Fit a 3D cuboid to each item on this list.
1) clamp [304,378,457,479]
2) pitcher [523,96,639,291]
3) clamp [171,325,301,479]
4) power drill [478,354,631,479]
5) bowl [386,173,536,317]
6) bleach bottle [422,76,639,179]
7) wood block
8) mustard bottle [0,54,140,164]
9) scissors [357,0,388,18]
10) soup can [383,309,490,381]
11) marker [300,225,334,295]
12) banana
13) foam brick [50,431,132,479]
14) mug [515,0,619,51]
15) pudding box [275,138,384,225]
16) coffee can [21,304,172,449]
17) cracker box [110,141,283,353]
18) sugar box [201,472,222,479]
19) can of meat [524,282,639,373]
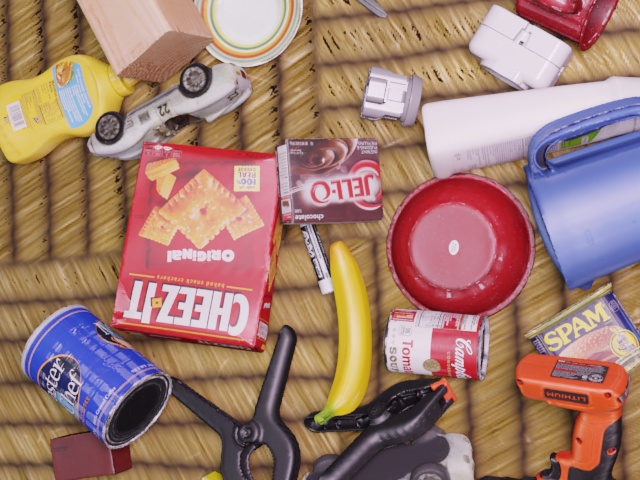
[{"bbox_3d":[0.059,0.191,1.137,0.171,0.120,0.039,-29,124,-4],"label":"clamp"},{"bbox_3d":[0.324,-0.059,1.031,0.243,0.149,0.145,-21,72,12],"label":"pitcher"},{"bbox_3d":[-0.067,0.205,1.171,0.165,0.036,0.210,-32,64,13],"label":"clamp"},{"bbox_3d":[0.235,0.208,1.060,0.185,0.057,0.188,3,115,22],"label":"power drill"},{"bbox_3d":[0.143,0.007,1.124,0.162,0.055,0.162,0,89,17],"label":"bowl"},{"bbox_3d":[0.234,-0.121,1.088,0.251,0.102,0.068,-9,76,10],"label":"bleach bottle"},{"bbox_3d":[-0.219,-0.291,1.213,0.090,0.090,0.206,-35,76,26],"label":"wood block"},{"bbox_3d":[-0.294,-0.165,1.258,0.192,0.058,0.096,-20,82,15],"label":"mustard bottle"},{"bbox_3d":[-0.019,-0.305,1.189,0.096,0.016,0.202,-31,79,-11],"label":"scissors"},{"bbox_3d":[0.123,0.109,1.119,0.102,0.068,0.068,4,89,16],"label":"soup can"},{"bbox_3d":[-0.008,0.001,1.188,0.020,0.020,0.121,-21,83,15],"label":"marker"},{"bbox_3d":[0.030,0.103,1.148,0.037,0.069,0.198,-5,73,28],"label":"banana"},{"bbox_3d":[-0.265,0.248,1.241,0.078,0.051,0.053,-11,84,15],"label":"foam brick"},{"bbox_3d":[0.246,-0.247,1.074,0.082,0.117,0.093,30,122,20],"label":"mug"},{"bbox_3d":[0.010,-0.062,1.145,0.113,0.039,0.090,-3,86,-23],"label":"pudding box"},{"bbox_3d":[-0.252,0.153,1.202,0.140,0.102,0.103,35,98,24],"label":"coffee can"},{"bbox_3d":[-0.128,0.005,1.171,0.164,0.072,0.213,7,80,8],"label":"cracker box"},{"bbox_3d":[-0.119,0.361,1.196,0.093,0.048,0.176,24,98,15],"label":"sugar box"},{"bbox_3d":[0.273,0.105,1.082,0.102,0.057,0.084,-33,82,13],"label":"can of meat"}]
